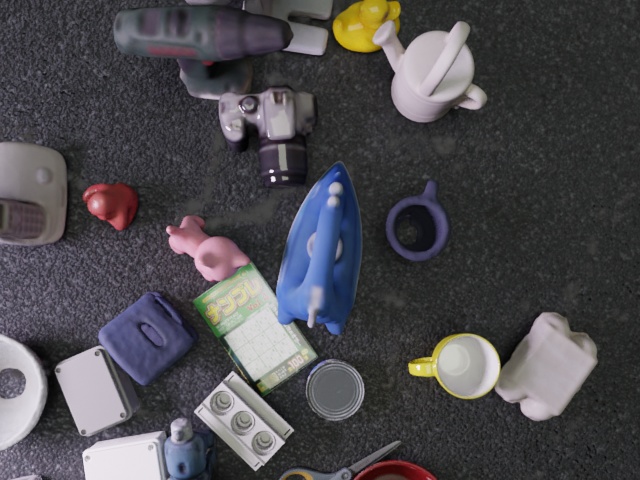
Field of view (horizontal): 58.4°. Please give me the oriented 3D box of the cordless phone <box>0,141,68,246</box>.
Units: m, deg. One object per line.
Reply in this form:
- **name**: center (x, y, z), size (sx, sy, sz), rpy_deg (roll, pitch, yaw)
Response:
- **cordless phone**: center (-0.422, -0.067, 0.775), size (0.094, 0.185, 0.148), rpy_deg (-1, 87, -1)

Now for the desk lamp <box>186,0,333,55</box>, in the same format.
- **desk lamp**: center (-0.083, -0.355, 0.783), size (0.203, 0.213, 0.118), rpy_deg (7, 87, -1)

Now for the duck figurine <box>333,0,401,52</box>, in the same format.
- **duck figurine**: center (0.072, -0.329, 0.850), size (0.104, 0.086, 0.077), rpy_deg (-10, 88, -2)

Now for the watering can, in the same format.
- **watering can**: center (0.153, -0.238, 0.794), size (0.173, 0.194, 0.101), rpy_deg (10, 87, -1)

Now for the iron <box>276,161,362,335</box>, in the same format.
- **iron**: center (0.007, 0.003, 0.805), size (0.118, 0.141, 0.258), rpy_deg (9, 87, -1)

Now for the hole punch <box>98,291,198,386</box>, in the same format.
- **hole punch**: center (-0.243, 0.137, 0.818), size (0.101, 0.091, 0.108), rpy_deg (-44, 89, -3)

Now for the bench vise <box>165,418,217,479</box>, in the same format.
- **bench vise**: center (-0.188, 0.353, 0.745), size (0.121, 0.219, 0.207), rpy_deg (-24, 88, -2)

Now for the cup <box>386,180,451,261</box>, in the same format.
- **cup**: center (0.140, -0.027, 0.833), size (0.091, 0.095, 0.118), rpy_deg (19, 87, 0)

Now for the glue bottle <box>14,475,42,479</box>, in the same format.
- **glue bottle**: center (-0.441, 0.365, 0.761), size (0.078, 0.173, 0.037), rpy_deg (-11, 87, -2)

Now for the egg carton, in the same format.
- **egg carton**: center (0.331, 0.187, 0.841), size (0.107, 0.069, 0.150), rpy_deg (36, 87, 1)

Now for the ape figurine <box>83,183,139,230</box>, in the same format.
- **ape figurine**: center (-0.305, -0.051, 0.824), size (0.076, 0.092, 0.078), rpy_deg (-28, 88, -2)

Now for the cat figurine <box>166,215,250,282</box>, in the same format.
- **cat figurine**: center (-0.161, 0.015, 0.812), size (0.128, 0.117, 0.067), rpy_deg (33, 87, 0)

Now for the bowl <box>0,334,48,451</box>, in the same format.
- **bowl**: center (-0.461, 0.211, 0.817), size (0.167, 0.074, 0.167), rpy_deg (0, 87, -1)

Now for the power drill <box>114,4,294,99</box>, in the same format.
- **power drill**: center (-0.147, -0.257, 0.780), size (0.229, 0.208, 0.076), rpy_deg (5, 87, -1)

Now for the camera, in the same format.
- **camera**: center (-0.072, -0.146, 0.830), size (0.143, 0.100, 0.137), rpy_deg (-4, 87, -1)
